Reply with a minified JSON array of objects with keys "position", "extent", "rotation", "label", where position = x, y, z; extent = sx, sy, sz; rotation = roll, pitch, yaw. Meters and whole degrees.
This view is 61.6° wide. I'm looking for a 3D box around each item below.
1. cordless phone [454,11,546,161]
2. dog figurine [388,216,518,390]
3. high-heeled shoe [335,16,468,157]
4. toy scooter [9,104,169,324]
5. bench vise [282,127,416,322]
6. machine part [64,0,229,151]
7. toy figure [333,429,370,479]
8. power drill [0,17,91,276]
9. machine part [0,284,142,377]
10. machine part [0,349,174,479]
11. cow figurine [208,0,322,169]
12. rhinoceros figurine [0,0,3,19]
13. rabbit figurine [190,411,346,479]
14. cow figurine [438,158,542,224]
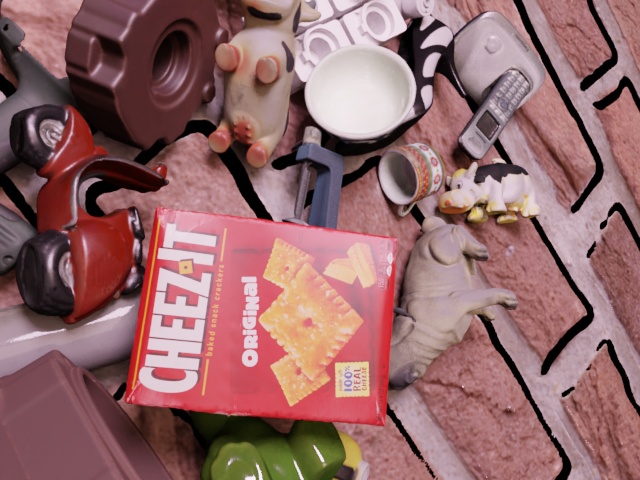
[{"position":[0.226,-0.217,0.774],"extent":[0.146,0.089,0.184],"rotation":[41,72,-19],"label":"cordless phone"},{"position":[0.121,0.077,0.682],"extent":[0.191,0.121,0.172],"rotation":[-26,63,-12],"label":"dog figurine"},{"position":[0.092,-0.213,0.707],"extent":[0.249,0.086,0.145],"rotation":[-30,85,-24],"label":"high-heeled shoe"},{"position":[-0.190,-0.023,0.472],"extent":[0.135,0.075,0.183],"rotation":[-2,86,-51],"label":"toy scooter"},{"position":[-0.007,-0.002,0.601],"extent":[0.223,0.129,0.240],"rotation":[13,83,-30],"label":"bench vise"},{"position":[-0.156,-0.172,0.509],"extent":[0.056,0.179,0.179],"rotation":[25,70,12],"label":"machine part"},{"position":[-0.015,0.293,0.584],"extent":[0.089,0.082,0.180],"rotation":[48,67,-18],"label":"toy figure"},{"position":[-0.318,-0.095,0.460],"extent":[0.232,0.086,0.207],"rotation":[43,63,-20],"label":"power drill"},{"position":[-0.228,0.086,0.492],"extent":[0.243,0.079,0.079],"rotation":[-14,91,-30],"label":"machine part"},{"position":[-0.172,0.197,0.419],"extent":[0.087,0.201,0.201],"rotation":[-36,147,-19],"label":"machine part"},{"position":[-0.057,-0.190,0.570],"extent":[0.086,0.194,0.127],"rotation":[16,36,6],"label":"cow figurine"},{"position":[-0.356,-0.196,0.433],"extent":[0.190,0.112,0.073],"rotation":[-27,100,-36],"label":"rhinoceros figurine"},{"position":[-0.069,0.199,0.535],"extent":[0.121,0.170,0.158],"rotation":[-20,138,-27],"label":"rabbit figurine"},{"position":[0.239,-0.076,0.770],"extent":[0.167,0.068,0.098],"rotation":[4,77,-32],"label":"cow figurine"}]
